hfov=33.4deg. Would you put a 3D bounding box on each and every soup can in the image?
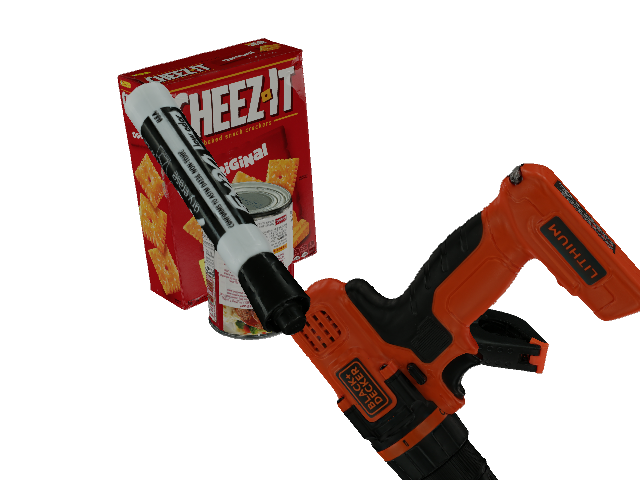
[{"bbox_3d":[-0.054,0.014,0.806,0.068,0.102,0.068,-1,24,0],"label":"soup can"}]

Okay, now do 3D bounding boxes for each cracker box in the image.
[{"bbox_3d":[-0.088,-0.064,0.995,0.163,0.214,0.072,-22,30,-34],"label":"cracker box"}]

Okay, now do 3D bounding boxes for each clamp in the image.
[{"bbox_3d":[0.139,0.076,1.006,0.172,0.039,0.120,20,33,25],"label":"clamp"}]

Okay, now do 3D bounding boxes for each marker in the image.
[{"bbox_3d":[-0.038,-0.013,0.387,0.020,0.020,0.121,0,44,-44],"label":"marker"}]

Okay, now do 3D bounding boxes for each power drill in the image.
[{"bbox_3d":[0.096,0.061,0.621,0.188,0.184,0.057,-40,-1,17],"label":"power drill"}]
